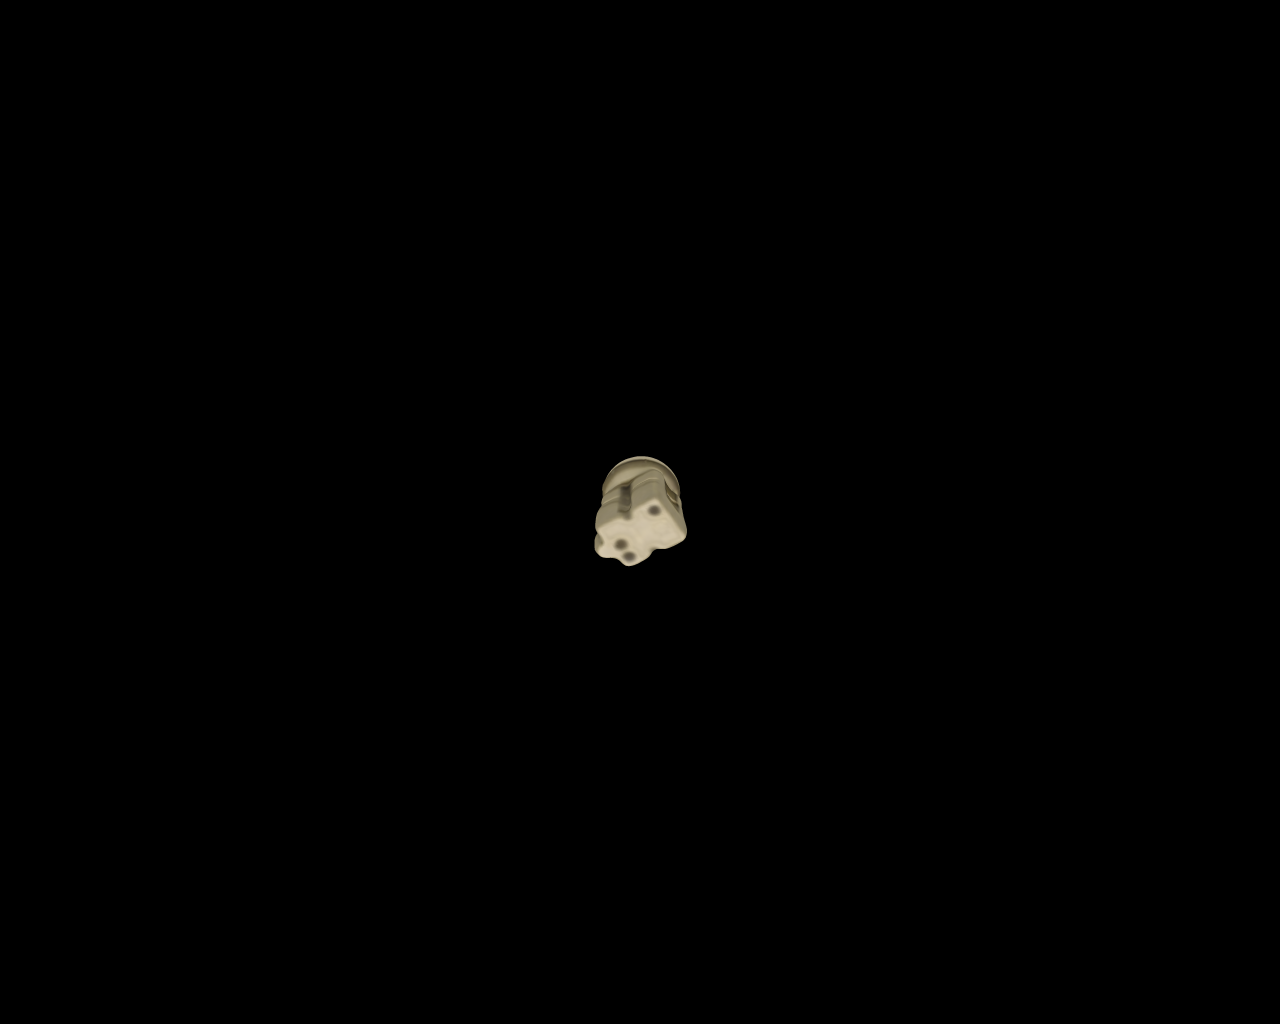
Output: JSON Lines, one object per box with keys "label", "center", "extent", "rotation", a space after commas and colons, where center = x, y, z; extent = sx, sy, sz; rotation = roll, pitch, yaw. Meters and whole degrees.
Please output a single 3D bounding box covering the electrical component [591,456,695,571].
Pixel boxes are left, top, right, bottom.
{"label": "electrical component", "center": [0.001, -0.003, 0.650], "extent": [0.066, 0.048, 0.055], "rotation": [-26, 30, 17]}
